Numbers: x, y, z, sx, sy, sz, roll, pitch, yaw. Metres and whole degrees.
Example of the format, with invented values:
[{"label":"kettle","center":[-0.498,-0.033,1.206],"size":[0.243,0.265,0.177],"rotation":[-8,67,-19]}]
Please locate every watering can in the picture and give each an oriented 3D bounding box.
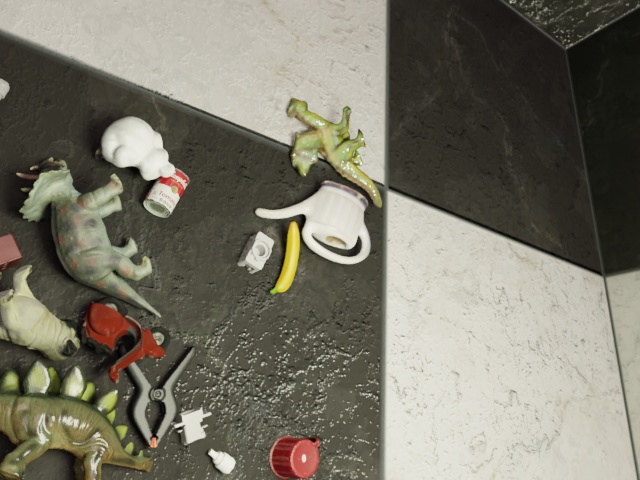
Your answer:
[{"label":"watering can","center":[0.004,-0.073,1.442],"size":[0.346,0.102,0.229],"rotation":[28,61,-16]}]

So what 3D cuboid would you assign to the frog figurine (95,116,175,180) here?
[{"label":"frog figurine","center":[-0.403,-0.199,1.152],"size":[0.160,0.120,0.139],"rotation":[30,29,16]}]

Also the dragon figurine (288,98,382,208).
[{"label":"dragon figurine","center":[0.021,-0.254,1.544],"size":[0.244,0.121,0.412],"rotation":[-21,84,-22]}]
